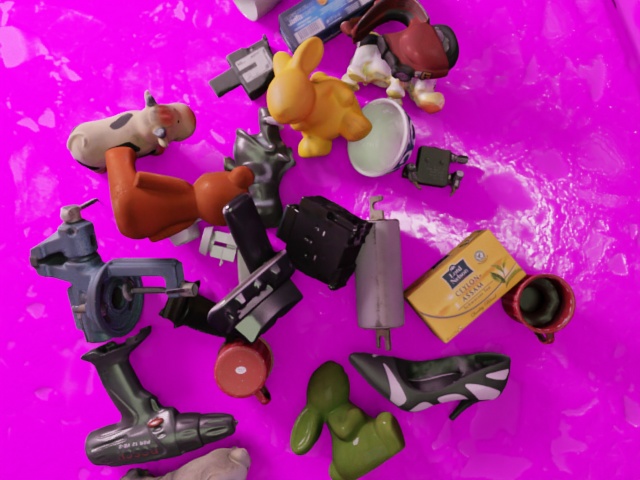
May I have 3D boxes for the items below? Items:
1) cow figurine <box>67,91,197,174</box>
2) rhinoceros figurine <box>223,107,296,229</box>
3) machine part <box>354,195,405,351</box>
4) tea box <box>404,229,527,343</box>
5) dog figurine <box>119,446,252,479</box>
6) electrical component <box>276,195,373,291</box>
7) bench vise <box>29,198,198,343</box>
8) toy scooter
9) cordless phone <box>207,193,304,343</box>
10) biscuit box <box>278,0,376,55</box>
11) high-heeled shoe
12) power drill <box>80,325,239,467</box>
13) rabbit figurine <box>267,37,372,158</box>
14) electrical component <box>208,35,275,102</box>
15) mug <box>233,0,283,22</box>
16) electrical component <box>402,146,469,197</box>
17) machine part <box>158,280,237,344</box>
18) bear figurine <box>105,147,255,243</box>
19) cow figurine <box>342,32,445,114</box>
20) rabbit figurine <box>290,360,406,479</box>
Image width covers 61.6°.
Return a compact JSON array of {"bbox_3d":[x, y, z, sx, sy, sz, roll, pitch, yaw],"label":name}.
[{"bbox_3d":[-0.282,-0.162,0.809,0.195,0.127,0.085,-16,94,0],"label":"cow figurine"},{"bbox_3d":[-0.094,-0.112,0.843,0.112,0.073,0.190,1,90,-1],"label":"rhinoceros figurine"},{"bbox_3d":[0.092,0.052,0.849,0.079,0.079,0.243,-4,90,-2],"label":"machine part"},{"bbox_3d":[0.226,0.071,0.858,0.169,0.068,0.098,-42,92,-1],"label":"tea box"},{"bbox_3d":[-0.212,0.366,0.813,0.191,0.121,0.172,20,88,-1],"label":"dog figurine"},{"bbox_3d":[-0.002,-0.002,0.826,0.134,0.058,0.114,28,108,25],"label":"electrical component"},{"bbox_3d":[-0.298,0.050,0.801,0.241,0.129,0.223,-1,98,15],"label":"bench vise"},{"bbox_3d":[0.111,-0.303,0.792,0.135,0.075,0.184,-26,79,-7],"label":"toy scooter"},{"bbox_3d":[-0.111,0.038,0.752,0.146,0.089,0.184,-40,131,-26],"label":"cordless phone"},{"bbox_3d":[0.031,-0.369,0.854,0.203,0.063,0.059,-32,92,-2],"label":"biscuit box"},{"bbox_3d":[0.179,0.196,0.840,0.248,0.086,0.145,30,105,-17],"label":"high-heeled shoe"},{"bbox_3d":[-0.265,0.241,0.838,0.232,0.086,0.207,-20,98,0],"label":"power drill"},{"bbox_3d":[-0.014,-0.209,0.787,0.122,0.173,0.162,-9,91,33],"label":"rabbit figurine"},{"bbox_3d":[-0.116,-0.262,0.855,0.119,0.048,0.075,-35,91,-2],"label":"electrical component"},{"bbox_3d":[-0.082,-0.412,0.833,0.107,0.109,0.081,-41,85,-15],"label":"mug"},{"bbox_3d":[0.186,-0.112,0.868,0.102,0.045,0.078,15,91,-2],"label":"electrical component"},{"bbox_3d":[-0.185,0.112,0.844,0.139,0.039,0.084,23,85,18],"label":"machine part"},{"bbox_3d":[-0.195,-0.069,0.771,0.196,0.120,0.132,-14,46,-13],"label":"bear figurine"},{"bbox_3d":[0.127,-0.266,0.858,0.167,0.068,0.098,20,83,-3],"label":"cow figurine"},{"bbox_3d":[0.032,0.280,0.844,0.159,0.121,0.170,-34,73,5],"label":"rabbit figurine"}]
